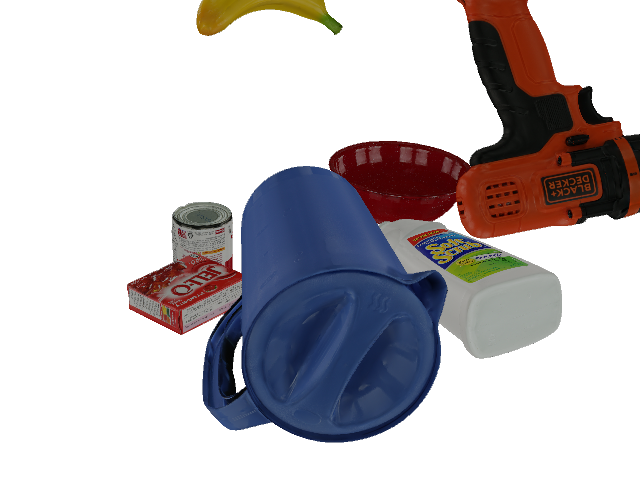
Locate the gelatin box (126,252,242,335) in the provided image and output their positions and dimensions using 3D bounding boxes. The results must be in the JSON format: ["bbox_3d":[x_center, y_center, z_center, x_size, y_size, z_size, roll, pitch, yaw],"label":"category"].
[{"bbox_3d":[-0.121,0.047,0.984,0.073,0.030,0.089,21,34,37],"label":"gelatin box"}]

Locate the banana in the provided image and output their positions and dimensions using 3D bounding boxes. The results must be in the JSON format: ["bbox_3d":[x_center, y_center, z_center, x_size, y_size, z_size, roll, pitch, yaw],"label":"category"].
[{"bbox_3d":[-0.055,-0.232,1.035,0.197,0.070,0.037,-14,-31,-46],"label":"banana"}]

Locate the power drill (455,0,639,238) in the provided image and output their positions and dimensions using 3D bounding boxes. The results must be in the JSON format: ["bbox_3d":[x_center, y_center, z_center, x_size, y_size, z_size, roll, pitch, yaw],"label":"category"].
[{"bbox_3d":[0.165,-0.104,0.683,0.184,0.187,0.057,-12,-1,-4],"label":"power drill"}]

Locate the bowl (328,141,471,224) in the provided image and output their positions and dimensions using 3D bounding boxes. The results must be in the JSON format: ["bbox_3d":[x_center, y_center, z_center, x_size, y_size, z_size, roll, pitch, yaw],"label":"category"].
[{"bbox_3d":[0.087,-0.058,1.191,0.162,0.055,0.162,4,26,-2],"label":"bowl"}]

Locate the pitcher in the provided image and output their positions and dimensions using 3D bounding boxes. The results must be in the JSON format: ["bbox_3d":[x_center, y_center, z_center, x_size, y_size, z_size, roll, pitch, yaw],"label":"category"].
[{"bbox_3d":[-0.009,0.038,0.805,0.149,0.145,0.243,6,22,-10],"label":"pitcher"}]

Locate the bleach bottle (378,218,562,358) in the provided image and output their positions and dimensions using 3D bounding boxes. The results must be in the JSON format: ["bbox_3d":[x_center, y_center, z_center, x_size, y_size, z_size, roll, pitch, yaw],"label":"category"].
[{"bbox_3d":[0.114,0.029,1.009,0.102,0.068,0.251,-14,22,-22],"label":"bleach bottle"}]

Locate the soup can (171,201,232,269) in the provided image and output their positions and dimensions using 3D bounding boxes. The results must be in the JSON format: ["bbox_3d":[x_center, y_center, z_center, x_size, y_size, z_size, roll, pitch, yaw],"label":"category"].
[{"bbox_3d":[-0.132,0.016,1.198,0.068,0.102,0.068,1,26,-1],"label":"soup can"}]
